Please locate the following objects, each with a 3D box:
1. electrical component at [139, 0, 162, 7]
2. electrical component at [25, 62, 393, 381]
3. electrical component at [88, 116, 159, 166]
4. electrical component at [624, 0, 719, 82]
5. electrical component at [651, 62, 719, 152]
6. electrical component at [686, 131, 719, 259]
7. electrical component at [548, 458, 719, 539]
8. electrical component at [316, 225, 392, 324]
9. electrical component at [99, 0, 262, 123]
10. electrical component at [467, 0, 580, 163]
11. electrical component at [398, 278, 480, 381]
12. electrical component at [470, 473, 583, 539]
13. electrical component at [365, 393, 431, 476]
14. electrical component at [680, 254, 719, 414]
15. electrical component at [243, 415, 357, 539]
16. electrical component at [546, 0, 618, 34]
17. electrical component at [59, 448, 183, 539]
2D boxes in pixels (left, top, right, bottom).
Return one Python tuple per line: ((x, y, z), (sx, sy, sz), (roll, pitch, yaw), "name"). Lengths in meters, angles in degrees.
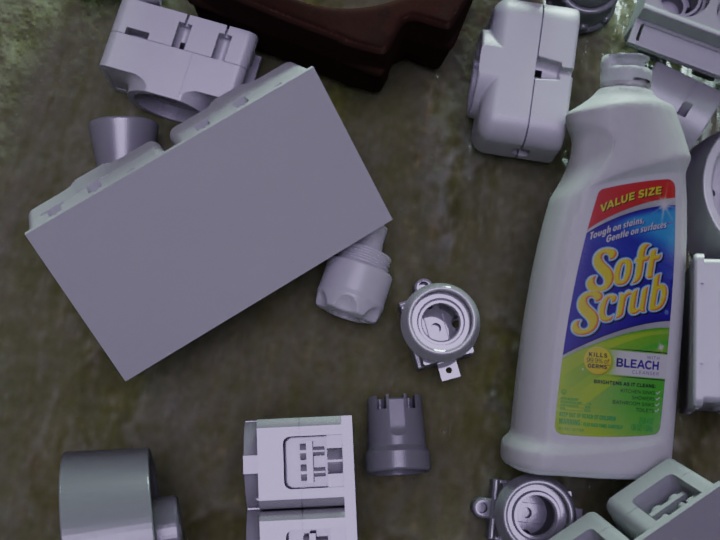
((-0.160, -0.207, 0.703), (0.057, 0.058, 0.078), (-3, 80, -5), "electrical component")
((-0.091, -0.033, 0.649), (0.186, 0.060, 0.105), (-31, 113, -7), "electrical component")
((-0.150, -0.062, 0.686), (0.044, 0.044, 0.065), (-2, 85, -2), "electrical component")
((0.240, -0.156, 0.700), (0.121, 0.063, 0.078), (21, 80, 2), "electrical component")
((0.199, -0.101, 0.695), (0.047, 0.055, 0.055), (32, 81, 8), "electrical component")
((0.261, -0.048, 0.683), (0.108, 0.060, 0.108), (0, 80, -2), "electrical component")
((0.186, 0.213, 0.609), (0.105, 0.060, 0.186), (-32, 104, -7), "electrical component")
((0.000, 0.000, 0.677), (0.043, 0.043, 0.062), (18, 78, 2), "electrical component")
((-0.115, -0.129, 0.693), (0.089, 0.050, 0.055), (16, 80, 2), "electrical component")
((0.103, -0.122, 0.695), (0.059, 0.053, 0.095), (9, 80, 0), "electrical component")
((0.048, 0.035, 0.665), (0.048, 0.055, 0.066), (-15, 81, -4), "electrical component")
((0.103, 0.147, 0.647), (0.066, 0.055, 0.048), (6, 80, 0), "electrical component")
((0.022, 0.101, 0.662), (0.040, 0.040, 0.046), (-2, 74, -2), "electrical component")
((0.222, 0.042, 0.648), (0.048, 0.100, 0.099), (2, 80, 12), "electrical component")
((-0.033, 0.162, 0.624), (0.062, 0.089, 0.150), (-2, 80, -2), "electrical component")
((0.150, -0.187, 0.704), (0.048, 0.062, 0.048), (0, 80, -1), "electrical component")
((-0.133, 0.154, 0.617), (0.060, 0.108, 0.108), (-7, 80, -9), "electrical component")
